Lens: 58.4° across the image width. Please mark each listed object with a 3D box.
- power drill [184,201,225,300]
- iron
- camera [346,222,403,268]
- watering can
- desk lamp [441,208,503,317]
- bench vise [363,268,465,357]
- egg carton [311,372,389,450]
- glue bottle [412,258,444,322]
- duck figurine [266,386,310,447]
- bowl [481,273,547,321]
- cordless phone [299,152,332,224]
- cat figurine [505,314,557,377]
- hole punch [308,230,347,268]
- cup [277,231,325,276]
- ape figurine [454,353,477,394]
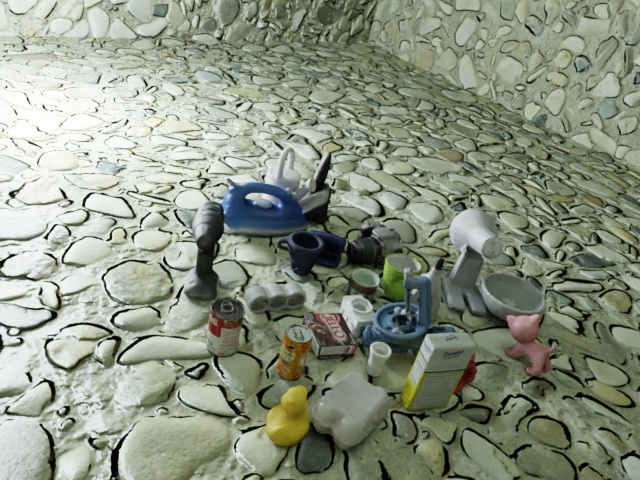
[{"bbox_3d":[-0.249,0.023,1.253,0.076,0.208,0.229,7,32,-11],"label":"power drill"},{"bbox_3d":[-0.146,-0.096,1.548,0.259,0.141,0.118,3,33,-17],"label":"iron"},{"bbox_3d":[0.136,0.009,1.534,0.137,0.101,0.142,-6,37,-30],"label":"camera"},{"bbox_3d":[-0.097,-0.174,1.642,0.173,0.194,0.101,11,31,-6],"label":"watering can"},{"bbox_3d":[0.395,0.049,1.467,0.118,0.213,0.203,9,32,-8],"label":"desk lamp"},{"bbox_3d":[0.212,0.159,1.210,0.208,0.220,0.121,5,32,-14],"label":"bench vise"},{"bbox_3d":[0.058,0.311,1.049,0.107,0.069,0.151,29,34,23],"label":"egg carton"},{"bbox_3d":[0.257,0.113,1.347,0.078,0.173,0.037,16,31,3],"label":"glue bottle"},{"bbox_3d":[-0.051,0.301,1.006,0.077,0.086,0.105,21,32,11],"label":"duck figurine"},{"bbox_3d":[0.482,0.159,1.460,0.167,0.075,0.167,10,31,-6],"label":"bowl"},{"bbox_3d":[-0.006,-0.154,1.657,0.094,0.185,0.147,10,31,-7],"label":"cordless phone"},{"bbox_3d":[0.481,0.227,1.309,0.067,0.118,0.127,-13,41,-37],"label":"cat figurine"},{"bbox_3d":[0.014,0.005,1.500,0.108,0.091,0.101,15,31,2],"label":"hole punch"},{"bbox_3d":[-0.054,0.038,1.416,0.118,0.095,0.091,7,32,-12],"label":"cup"},{"bbox_3d":[0.296,0.265,1.199,0.078,0.092,0.076,8,32,-10],"label":"ape figurine"}]
